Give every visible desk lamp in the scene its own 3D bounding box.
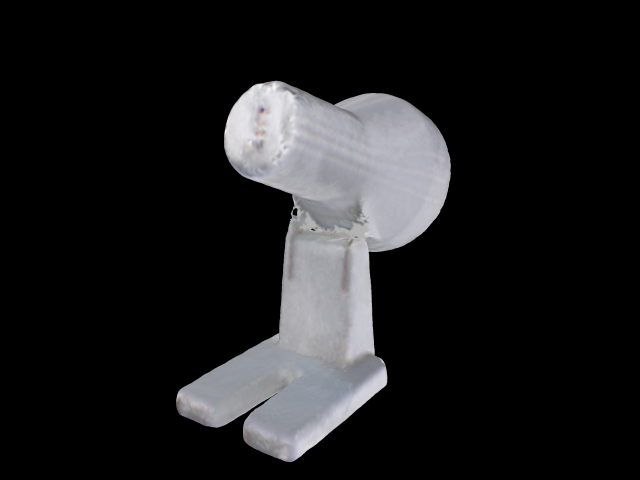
[{"bbox_3d":[0.004,0.001,0.400,0.117,0.213,0.204,8,16,31],"label":"desk lamp"}]
